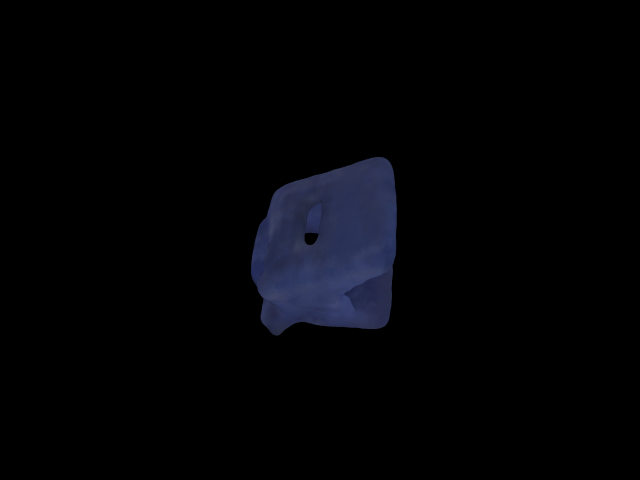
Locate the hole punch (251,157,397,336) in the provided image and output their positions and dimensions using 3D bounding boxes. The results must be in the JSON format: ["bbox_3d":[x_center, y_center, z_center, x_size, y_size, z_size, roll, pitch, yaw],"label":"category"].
[{"bbox_3d":[0.004,0.001,0.400,0.101,0.091,0.108,2,50,2],"label":"hole punch"}]
